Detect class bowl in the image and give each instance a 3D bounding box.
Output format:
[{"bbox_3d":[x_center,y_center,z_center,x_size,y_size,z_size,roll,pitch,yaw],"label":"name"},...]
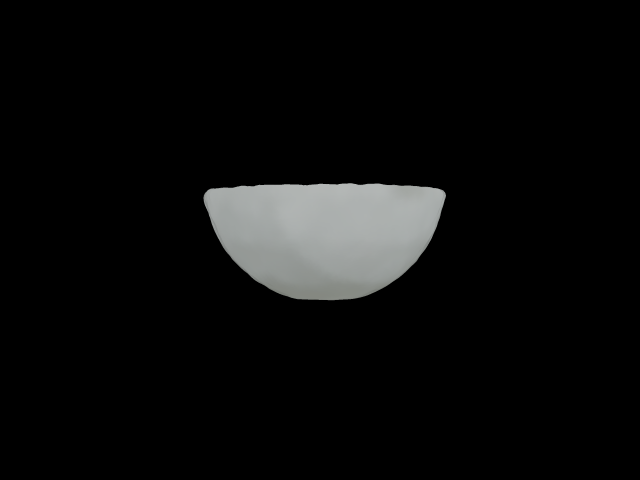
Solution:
[{"bbox_3d":[0.004,0.001,0.400,0.167,0.075,0.167,0,2,0],"label":"bowl"}]
